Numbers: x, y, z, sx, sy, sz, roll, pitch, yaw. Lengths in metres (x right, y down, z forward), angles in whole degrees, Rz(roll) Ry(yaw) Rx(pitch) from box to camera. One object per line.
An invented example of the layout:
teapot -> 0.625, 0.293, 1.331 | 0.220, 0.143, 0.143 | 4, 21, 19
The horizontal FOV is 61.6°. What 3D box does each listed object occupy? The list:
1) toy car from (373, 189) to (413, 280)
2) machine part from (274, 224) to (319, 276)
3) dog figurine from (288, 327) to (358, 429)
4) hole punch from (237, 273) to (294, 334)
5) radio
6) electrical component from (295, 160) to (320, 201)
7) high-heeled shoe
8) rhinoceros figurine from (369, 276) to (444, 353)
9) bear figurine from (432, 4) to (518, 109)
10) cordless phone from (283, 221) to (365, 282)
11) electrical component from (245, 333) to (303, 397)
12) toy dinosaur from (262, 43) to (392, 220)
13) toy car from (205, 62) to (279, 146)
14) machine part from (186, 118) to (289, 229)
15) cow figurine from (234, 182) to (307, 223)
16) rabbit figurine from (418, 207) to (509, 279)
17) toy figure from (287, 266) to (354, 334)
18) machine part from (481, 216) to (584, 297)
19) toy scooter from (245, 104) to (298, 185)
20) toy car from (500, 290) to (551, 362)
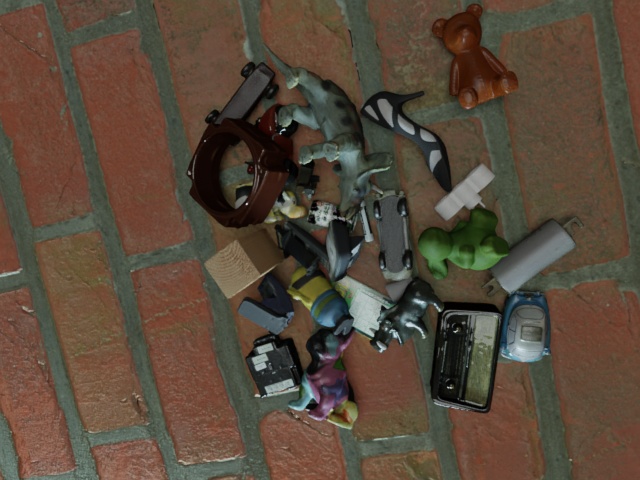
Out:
toy car -> 0.162, -0.011, 1.180 | 0.074, 0.056, 0.201 | -6, 90, 18
machine part -> -0.054, 0.025, 1.198 | 0.139, 0.039, 0.084 | 39, 146, 37
dog figurine -> 0.032, 0.300, 1.223 | 0.191, 0.109, 0.219 | 28, 79, -34
hole punch -> -0.112, 0.146, 1.219 | 0.116, 0.142, 0.092 | 35, 58, -3
radio -> 0.318, 0.252, 1.181 | 0.131, 0.073, 0.229 | 6, 98, 9
electrical component -> -0.025, -0.131, 1.183 | 0.045, 0.102, 0.078 | 18, 109, 1
high-heeled shoe -> 0.185, -0.203, 1.148 | 0.145, 0.086, 0.248 | -17, 96, 23
rhinoceros figurine -> 0.183, 0.169, 1.171 | 0.112, 0.073, 0.190 | 25, 109, -27
bear figurine -> 0.305, -0.370, 1.076 | 0.120, 0.132, 0.195 | -17, 100, 10
cordless phone -> -0.003, -0.004, 1.177 | 0.184, 0.146, 0.089 | 36, 66, 13
electrical component -> -0.107, 0.290, 1.272 | 0.115, 0.058, 0.134 | -18, 94, 10
toy dinosaur -> 0.025, -0.252, 1.140 | 0.131, 0.192, 0.405 | -31, 75, 43
toy car -> -0.173, -0.305, 1.205 | 0.089, 0.053, 0.202 | 41, 106, 0
machine part -> -0.180, -0.142, 1.145 | 0.201, 0.087, 0.201 | 41, 114, 24
cow figurine -> -0.112, -0.087, 1.218 | 0.167, 0.068, 0.098 | -3, 93, 11
rabbit figurine -> 0.275, 0.007, 1.123 | 0.170, 0.159, 0.121 | 4, 62, -19
toy figure -> 0.005, 0.130, 1.199 | 0.089, 0.082, 0.180 | -46, 59, -7
machine part -> 0.443, 0.034, 1.129 | 0.243, 0.079, 0.079 | -41, 89, 14
toy scooter -> -0.113, -0.205, 1.197 | 0.135, 0.075, 0.183 | -7, 83, 38
toy car -> 0.441, 0.191, 1.138 | 0.109, 0.103, 0.161 | 5, 100, 8
